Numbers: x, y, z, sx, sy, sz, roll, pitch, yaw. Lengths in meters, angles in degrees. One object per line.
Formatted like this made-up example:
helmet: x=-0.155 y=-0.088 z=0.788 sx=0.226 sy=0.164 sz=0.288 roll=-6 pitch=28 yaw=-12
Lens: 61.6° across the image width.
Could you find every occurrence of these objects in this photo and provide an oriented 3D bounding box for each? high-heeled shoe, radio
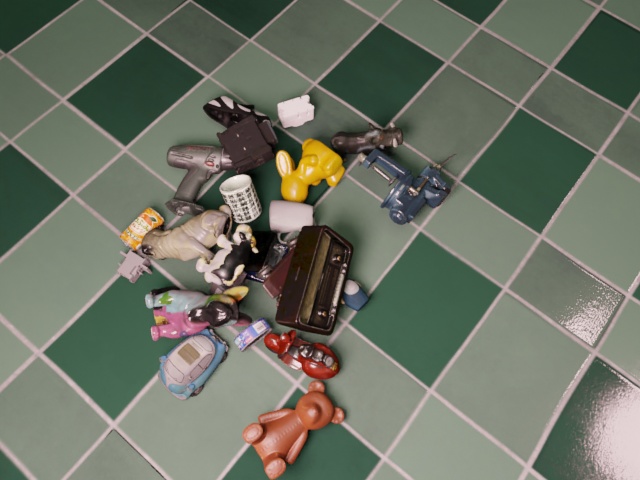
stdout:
high-heeled shoe: x=-0.214 y=-0.297 z=1.425 sx=0.145 sy=0.086 sz=0.249 roll=-10 pitch=51 yaw=-23
radio: x=-0.007 y=0.093 z=1.195 sx=0.073 sy=0.131 sz=0.229 roll=2 pitch=69 yaw=42

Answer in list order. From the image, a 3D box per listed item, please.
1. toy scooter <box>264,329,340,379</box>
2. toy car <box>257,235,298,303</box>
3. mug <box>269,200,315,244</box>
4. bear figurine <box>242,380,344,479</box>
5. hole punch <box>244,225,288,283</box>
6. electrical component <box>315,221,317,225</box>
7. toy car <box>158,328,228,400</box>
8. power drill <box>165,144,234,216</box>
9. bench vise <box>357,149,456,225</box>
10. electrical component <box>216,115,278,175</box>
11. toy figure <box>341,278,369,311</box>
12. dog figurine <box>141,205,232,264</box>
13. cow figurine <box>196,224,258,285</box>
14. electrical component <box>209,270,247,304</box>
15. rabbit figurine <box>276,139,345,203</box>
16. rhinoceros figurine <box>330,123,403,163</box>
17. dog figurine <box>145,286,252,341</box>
toy scooter: x=-0.040 y=0.244 z=1.180 sx=0.184 sy=0.135 sz=0.075 roll=23 pitch=66 yaw=6
toy car: x=-0.075 y=0.067 z=1.246 sx=0.089 sy=0.053 sz=0.202 roll=55 pitch=41 yaw=-12
mug: x=-0.066 y=-0.047 z=1.328 sx=0.107 sy=0.081 sz=0.109 roll=-3 pitch=83 yaw=7
bear figurine: x=-0.049 y=0.388 z=1.125 sx=0.196 sy=0.132 sz=0.120 roll=-32 pitch=78 yaw=-8
hole punch: x=-0.147 y=0.043 z=1.300 sx=0.116 sy=0.092 sz=0.142 roll=4 pitch=67 yaw=30
electrical component: x=-0.003 y=-0.004 z=1.348 sx=0.063 sy=0.021 sz=0.094 roll=4 pitch=66 yaw=0
toy car: x=-0.282 y=0.266 z=1.181 sx=0.109 sy=0.103 sz=0.161 roll=42 pitch=74 yaw=14
power drill: x=-0.292 y=-0.154 z=1.374 sx=0.232 sy=0.086 sz=0.207 roll=12 pitch=71 yaw=3
bench vise: x=0.208 y=-0.158 z=1.370 sx=0.241 sy=0.128 sz=0.223 roll=38 pitch=72 yaw=6
electrical component: x=-0.176 y=-0.243 z=1.350 sx=0.134 sy=0.058 sz=0.115 roll=-29 pitch=78 yaw=-3
toy figure: x=0.050 y=0.104 z=1.287 sx=0.155 sy=0.057 sz=0.064 roll=42 pitch=33 yaw=16
dog figurine: x=-0.322 y=-0.022 z=1.293 sx=0.191 sy=0.121 sz=0.172 roll=17 pitch=67 yaw=7
cow figurine: x=-0.191 y=0.030 z=1.217 sx=0.098 sy=0.068 sz=0.167 roll=13 pitch=52 yaw=35
electrical component: x=-0.212 y=0.121 z=1.242 sx=0.075 sy=0.048 sz=0.119 roll=39 pitch=115 yaw=12
rabbit figurine: x=-0.041 y=-0.170 z=1.372 sx=0.162 sy=0.122 sz=0.173 roll=37 pitch=90 yaw=6
rhinoceros figurine: x=0.123 y=-0.263 z=1.416 sx=0.190 sy=0.112 sz=0.073 roll=-4 pitch=65 yaw=5
dog figurine: x=-0.264 y=0.153 z=1.193 sx=0.219 sy=0.191 sz=0.108 roll=-5 pitch=92 yaw=-8
